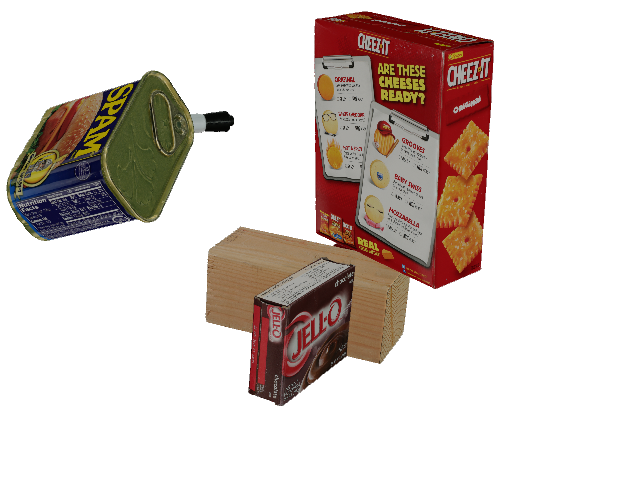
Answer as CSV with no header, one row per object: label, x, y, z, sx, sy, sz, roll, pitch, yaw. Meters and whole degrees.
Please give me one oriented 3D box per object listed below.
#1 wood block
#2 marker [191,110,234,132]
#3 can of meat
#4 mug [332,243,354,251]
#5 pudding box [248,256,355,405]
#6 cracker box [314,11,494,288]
wood block,-0.015,0.058,1.179,0.206,0.091,0.090,12,23,18
marker,-0.134,-0.101,0.939,0.120,0.020,0.020,-7,3,-25
can of meat,-0.137,-0.051,0.665,0.084,0.102,0.057,-12,-50,27
mug,0.065,0.058,1.478,0.117,0.081,0.093,18,24,27
pudding box,-0.015,0.073,0.891,0.039,0.090,0.113,16,25,24
cracker box,0.071,-0.086,0.960,0.071,0.214,0.164,-19,30,-36
